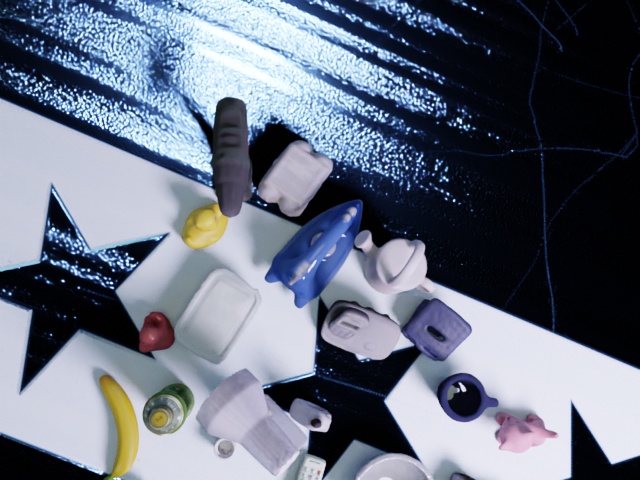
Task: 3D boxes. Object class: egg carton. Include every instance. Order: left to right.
[{"bbox_3d":[-0.050,-0.126,1.155,0.107,0.069,0.150,34,79,-1],"label":"egg carton"}]

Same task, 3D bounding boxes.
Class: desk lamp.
[{"bbox_3d":[-0.110,0.326,1.004,0.203,0.213,0.118,45,79,1],"label":"desk lamp"}]

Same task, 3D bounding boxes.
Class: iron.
[{"bbox_3d":[0.010,0.004,1.106,0.118,0.141,0.258,39,79,0],"label":"iron"}]

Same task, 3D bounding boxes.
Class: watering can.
[{"bbox_3d":[0.144,0.047,1.090,0.173,0.194,0.101,12,80,-5],"label":"watering can"}]

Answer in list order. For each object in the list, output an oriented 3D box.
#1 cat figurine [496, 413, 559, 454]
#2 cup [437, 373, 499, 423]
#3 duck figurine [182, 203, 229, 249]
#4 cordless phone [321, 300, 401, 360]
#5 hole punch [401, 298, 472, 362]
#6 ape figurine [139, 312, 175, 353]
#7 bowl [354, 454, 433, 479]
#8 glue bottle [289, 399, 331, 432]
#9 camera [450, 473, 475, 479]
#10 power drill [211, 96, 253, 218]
[{"bbox_3d":[0.396,0.378,1.111,0.128,0.117,0.067,2,81,-7],"label":"cat figurine"},{"bbox_3d":[0.279,0.305,1.119,0.118,0.095,0.092,10,80,-6],"label":"cup"},{"bbox_3d":[-0.224,-0.031,1.109,0.077,0.086,0.105,44,79,1],"label":"duck figurine"},{"bbox_3d":[0.085,0.167,1.069,0.147,0.185,0.094,19,79,-4],"label":"cordless phone"},{"bbox_3d":[0.230,0.180,1.134,0.108,0.091,0.101,39,79,0],"label":"hole punch"},{"bbox_3d":[-0.309,0.175,1.063,0.076,0.092,0.078,37,79,0],"label":"ape figurine"},{"bbox_3d":[0.133,0.484,1.082,0.167,0.074,0.167,1,81,-7],"label":"bowl"},{"bbox_3d":[-0.012,0.323,1.038,0.078,0.173,0.037,20,79,-4],"label":"glue bottle"},{"bbox_3d":[0.311,0.534,1.085,0.137,0.100,0.143,14,80,-5],"label":"camera"},{"bbox_3d":[-0.163,-0.137,1.071,0.075,0.208,0.230,-2,81,-7],"label":"power drill"}]
